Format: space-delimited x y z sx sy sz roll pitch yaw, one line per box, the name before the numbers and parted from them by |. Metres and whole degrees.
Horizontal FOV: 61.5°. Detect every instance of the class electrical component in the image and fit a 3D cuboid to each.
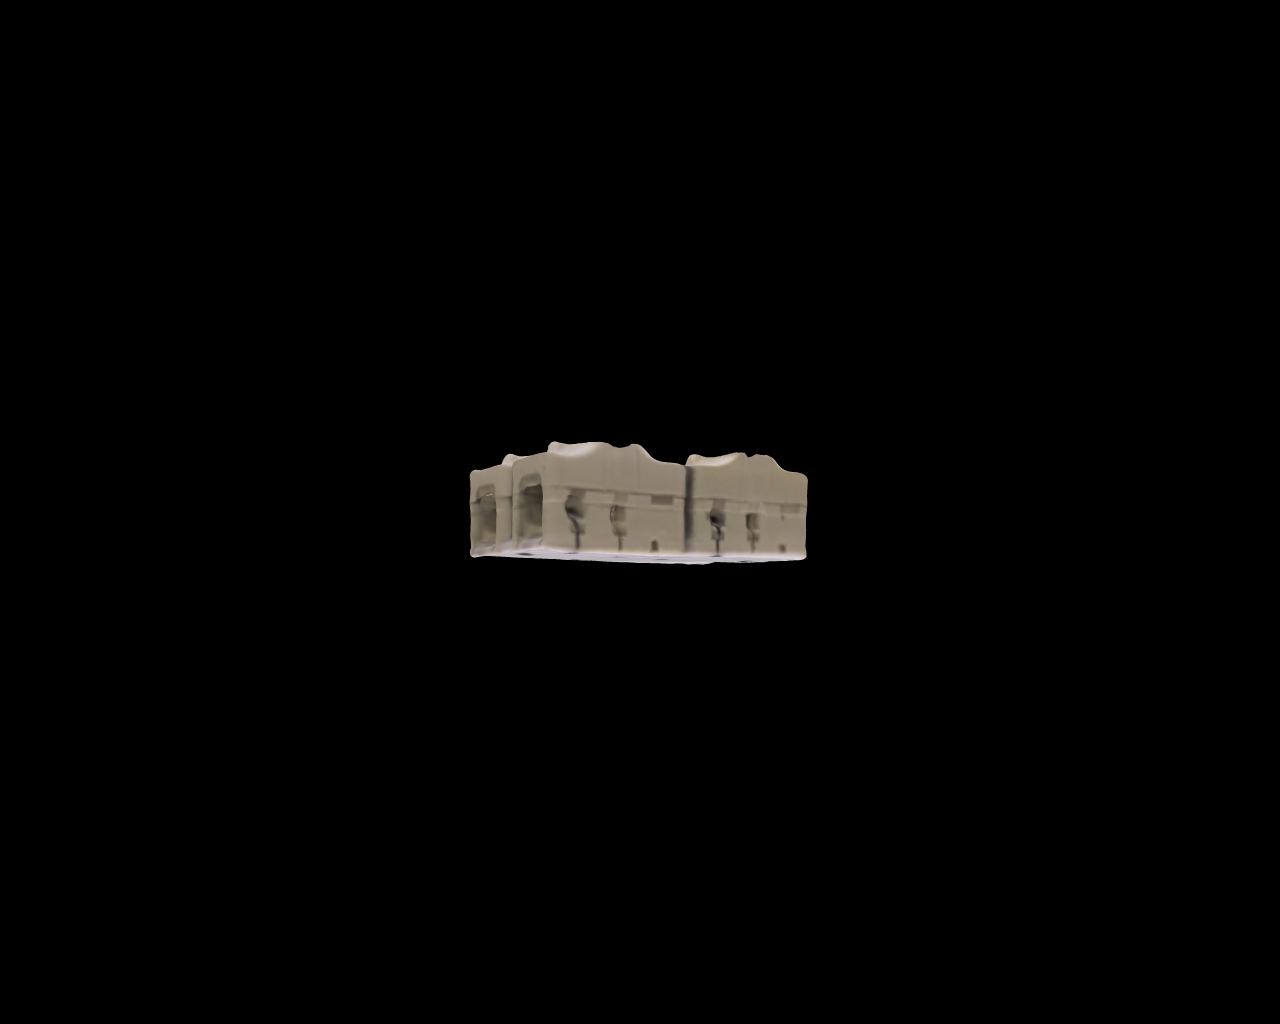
electrical component | 0.001 -0.003 0.650 0.186 0.060 0.105 3 -6 -33
